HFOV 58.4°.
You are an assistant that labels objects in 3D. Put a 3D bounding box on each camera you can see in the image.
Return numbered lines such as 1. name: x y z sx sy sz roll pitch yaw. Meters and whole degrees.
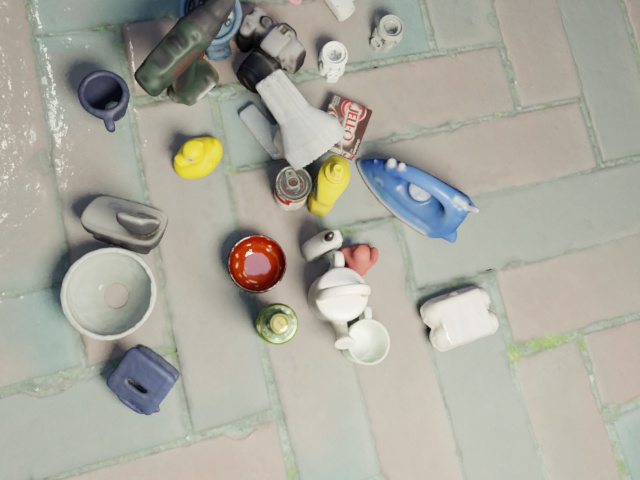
1. camera: -0.118 -0.379 1.159 0.143 0.100 0.137 38 78 -1

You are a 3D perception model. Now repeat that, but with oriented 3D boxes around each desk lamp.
1. desk lamp: -0.059 -0.221 1.085 0.118 0.213 0.203 -40 88 -12

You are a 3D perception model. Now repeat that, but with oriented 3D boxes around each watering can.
1. watering can: 0.040 0.109 1.057 0.101 0.194 0.173 -24 85 -11

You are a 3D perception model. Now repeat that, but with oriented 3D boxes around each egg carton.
1. egg carton: 0.279 0.155 1.148 0.150 0.069 0.107 -18 84 -10

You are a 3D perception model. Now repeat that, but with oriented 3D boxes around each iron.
1. iron: 0.194 -0.104 1.140 0.258 0.141 0.119 31 78 -2

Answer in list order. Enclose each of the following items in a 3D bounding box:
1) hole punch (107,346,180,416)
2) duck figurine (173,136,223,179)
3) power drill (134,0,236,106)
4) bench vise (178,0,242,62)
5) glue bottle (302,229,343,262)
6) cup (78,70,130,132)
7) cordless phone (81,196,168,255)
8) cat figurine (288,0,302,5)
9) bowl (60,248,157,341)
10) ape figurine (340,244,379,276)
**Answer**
1. hole punch: -0.320 0.257 1.035 0.108 0.091 0.101 37 78 -1
2. duck figurine: -0.239 -0.170 1.116 0.105 0.086 0.077 -35 87 -12
3. power drill: -0.245 -0.346 1.081 0.075 0.208 0.230 42 78 0
4. bench vise: -0.232 -0.475 1.097 0.121 0.219 0.207 -35 87 -11
5. glue bottle: 0.010 0.004 1.080 0.078 0.173 0.037 -22 84 -10
6. cup: -0.404 -0.254 1.102 0.092 0.095 0.118 -13 83 -10
7. cordless phone: -0.358 -0.040 1.028 0.147 0.185 0.094 14 79 -5
8. cat figurine: -0.060 -0.554 1.186 0.128 0.117 0.067 17 79 -5
9. bowl: -0.383 0.100 1.059 0.167 0.074 0.167 1 81 -8
10. ape figurine: 0.078 0.033 1.127 0.078 0.092 0.076 21 79 -4
